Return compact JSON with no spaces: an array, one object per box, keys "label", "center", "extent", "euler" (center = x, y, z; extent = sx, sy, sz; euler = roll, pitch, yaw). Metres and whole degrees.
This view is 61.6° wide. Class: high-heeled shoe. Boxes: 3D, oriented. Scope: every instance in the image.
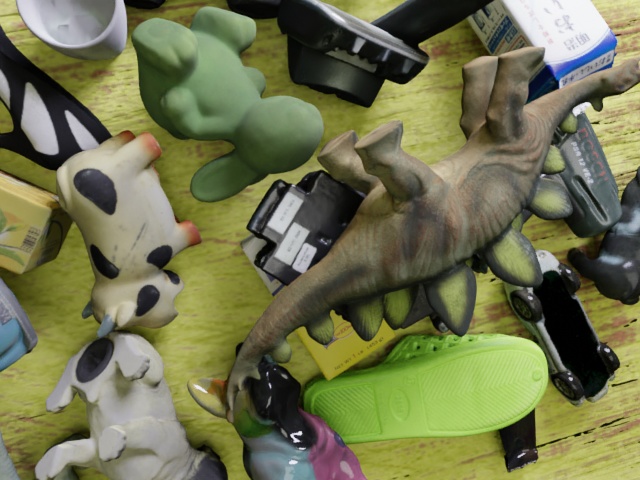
[{"label":"high-heeled shoe","center":[-0.277,-0.187,0.497],"extent":[0.145,0.086,0.248],"euler":[-5,102,-12]}]

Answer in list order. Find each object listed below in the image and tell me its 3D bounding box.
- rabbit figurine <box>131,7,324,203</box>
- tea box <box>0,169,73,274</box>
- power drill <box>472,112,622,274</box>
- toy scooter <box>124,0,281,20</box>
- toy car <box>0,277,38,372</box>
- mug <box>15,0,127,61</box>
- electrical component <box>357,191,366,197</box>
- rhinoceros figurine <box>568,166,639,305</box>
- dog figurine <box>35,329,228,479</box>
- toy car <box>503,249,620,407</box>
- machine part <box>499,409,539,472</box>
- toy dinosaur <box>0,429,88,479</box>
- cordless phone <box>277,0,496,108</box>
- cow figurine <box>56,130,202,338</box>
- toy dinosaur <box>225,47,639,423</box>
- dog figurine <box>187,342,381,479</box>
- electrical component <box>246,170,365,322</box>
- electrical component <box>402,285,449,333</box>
[{"label":"rabbit figurine","center":[-0.082,-0.109,0.496],"extent":[0.170,0.121,0.159],"euler":[33,125,16]},{"label":"tea box","center":[-0.327,-0.037,0.496],"extent":[0.169,0.098,0.068],"euler":[26,92,-10]},{"label":"power drill","center":[0.208,-0.078,0.593],"extent":[0.207,0.086,0.232],"euler":[-36,93,-11]},{"label":"toy scooter","center":[-0.106,-0.290,0.515],"extent":[0.184,0.075,0.135],"euler":[2,95,-5]},{"label":"toy car","center":[-0.346,0.085,0.481],"extent":[0.162,0.103,0.109],"euler":[-15,106,28]},{"label":"mug","center":[-0.217,-0.213,0.488],"extent":[0.081,0.107,0.109],"euler":[-8,94,-9]},{"label":"electrical component","center":[0.050,-0.068,0.591],"extent":[0.094,0.021,0.063],"euler":[-37,101,-4]},{"label":"rhinoceros figurine","center":[0.365,-0.022,0.604],"extent":[0.073,0.112,0.190],"euler":[23,100,-9]},{"label":"dog figurine","center":[-0.172,0.193,0.564],"extent":[0.121,0.172,0.190],"euler":[-14,141,25]},{"label":"toy car","center":[0.286,0.106,0.635],"extent":[0.073,0.056,0.201],"euler":[-33,102,-11]},{"label":"machine part","center":[0.235,0.206,0.647],"extent":[0.084,0.039,0.138],"euler":[-9,97,-14]},{"label":"toy dinosaur","center":[-0.263,0.342,0.547],"extent":[0.192,0.131,0.404],"euler":[-38,95,-4]},{"label":"cordless phone","center":[0.065,-0.202,0.480],"extent":[0.146,0.184,0.088],"euler":[6,74,-41]},{"label":"cow figurine","center":[-0.186,0.006,0.515],"extent":[0.127,0.086,0.194],"euler":[-33,125,-26]},{"label":"toy dinosaur","center":[0.088,-0.014,0.470],"extent":[0.471,0.105,0.198],"euler":[-31,104,0]},{"label":"dog figurine","center":[-0.049,0.220,0.568],"extent":[0.108,0.191,0.219],"euler":[-31,74,-40]},{"label":"electrical component","center":[-0.001,-0.002,0.529],"extent":[0.134,0.058,0.115],"euler":[34,82,-13]},{"label":"electrical component","center":[0.111,0.059,0.604],"extent":[0.078,0.045,0.102],"euler":[-24,100,-7]}]
